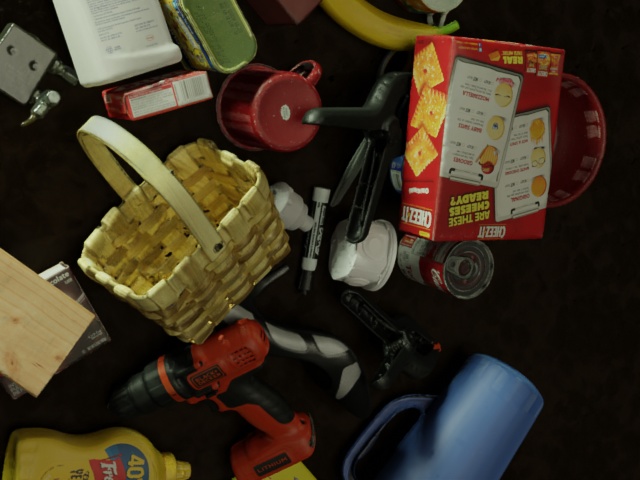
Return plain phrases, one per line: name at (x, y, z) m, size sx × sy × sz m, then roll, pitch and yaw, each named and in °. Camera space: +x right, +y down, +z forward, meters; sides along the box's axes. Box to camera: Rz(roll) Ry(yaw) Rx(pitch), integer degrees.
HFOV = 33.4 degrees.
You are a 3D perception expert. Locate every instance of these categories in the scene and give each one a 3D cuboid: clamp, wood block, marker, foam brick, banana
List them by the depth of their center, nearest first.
wood block at (-0.316, 0.043, 0.959) m, size 0.206 × 0.091 × 0.090 m, roll 38°, pitch 77°, yaw -14°
foam brick at (-0.037, -0.255, 1.087) m, size 0.051 × 0.078 × 0.053 m, roll -47°, pitch 117°, yaw -11°
clamp at (0.066, -0.107, 1.145) m, size 0.209 × 0.036 × 0.164 m, roll -42°, pitch 130°, yaw -38°
banana at (0.051, -0.250, 1.149) m, size 0.197 × 0.037 × 0.070 m, roll 21°, pitch 119°, yaw -22°
marker at (-0.008, 0.001, 1.188) m, size 0.020 × 0.020 × 0.121 m, roll 6°, pitch 97°, yaw -29°
clamp at (0.089, 0.128, 1.215) m, size 0.171 × 0.039 × 0.120 m, roll 25°, pitch 48°, yaw -46°

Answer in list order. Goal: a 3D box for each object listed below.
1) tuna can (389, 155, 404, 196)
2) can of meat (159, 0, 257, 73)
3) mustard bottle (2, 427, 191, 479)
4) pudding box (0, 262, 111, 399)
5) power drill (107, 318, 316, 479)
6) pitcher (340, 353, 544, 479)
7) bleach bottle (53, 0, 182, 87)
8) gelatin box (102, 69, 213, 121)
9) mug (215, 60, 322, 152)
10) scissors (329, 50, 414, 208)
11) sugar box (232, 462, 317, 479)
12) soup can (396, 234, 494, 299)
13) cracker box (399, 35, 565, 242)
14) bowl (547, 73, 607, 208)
tuna can at (0.123, -0.083, 1.233) m, size 0.086 × 0.034 × 0.086 m, roll -6°, pitch 103°, yaw -27°
can of meat at (-0.114, -0.213, 1.050) m, size 0.057 × 0.084 × 0.102 m, roll -37°, pitch 114°, yaw -17°
mustard bottle at (-0.224, 0.241, 1.097) m, size 0.191 × 0.058 × 0.096 m, roll 4°, pitch 100°, yaw -29°
pudding box at (-0.278, 0.088, 1.049) m, size 0.113 × 0.039 × 0.090 m, roll -33°, pitch 113°, yaw -19°
power drill at (-0.104, 0.181, 1.127) m, size 0.184 × 0.057 × 0.187 m, roll -26°, pitch 126°, yaw 14°
pitcher at (0.150, 0.252, 1.271) m, size 0.242 × 0.145 × 0.149 m, roll -52°, pitch 131°, yaw -14°
bleach bottle at (-0.213, -0.276, 0.997) m, size 0.102 × 0.068 × 0.251 m, roll -25°, pitch 107°, yaw -35°
gelatin box at (-0.160, -0.143, 1.046) m, size 0.089 × 0.073 × 0.030 m, roll -20°, pitch 108°, yaw -23°
mug at (-0.042, -0.142, 1.104) m, size 0.117 × 0.082 × 0.093 m, roll -45°, pitch 117°, yaw -13°
scissors at (0.080, -0.122, 1.212) m, size 0.096 × 0.016 × 0.202 m, roll 16°, pitch 92°, yaw -30°
sugar box at (-0.028, 0.319, 1.226) m, size 0.093 × 0.048 × 0.176 m, roll -45°, pitch 116°, yaw -14°
soup can at (0.142, 0.024, 1.225) m, size 0.068 × 0.102 × 0.068 m, roll -6°, pitch 103°, yaw -27°
cracker box at (0.175, -0.110, 1.166) m, size 0.163 × 0.072 × 0.214 m, roll -1°, pitch 102°, yaw -33°
bowl at (0.268, -0.122, 1.290) m, size 0.161 × 0.055 × 0.162 m, roll -6°, pitch 103°, yaw -27°
